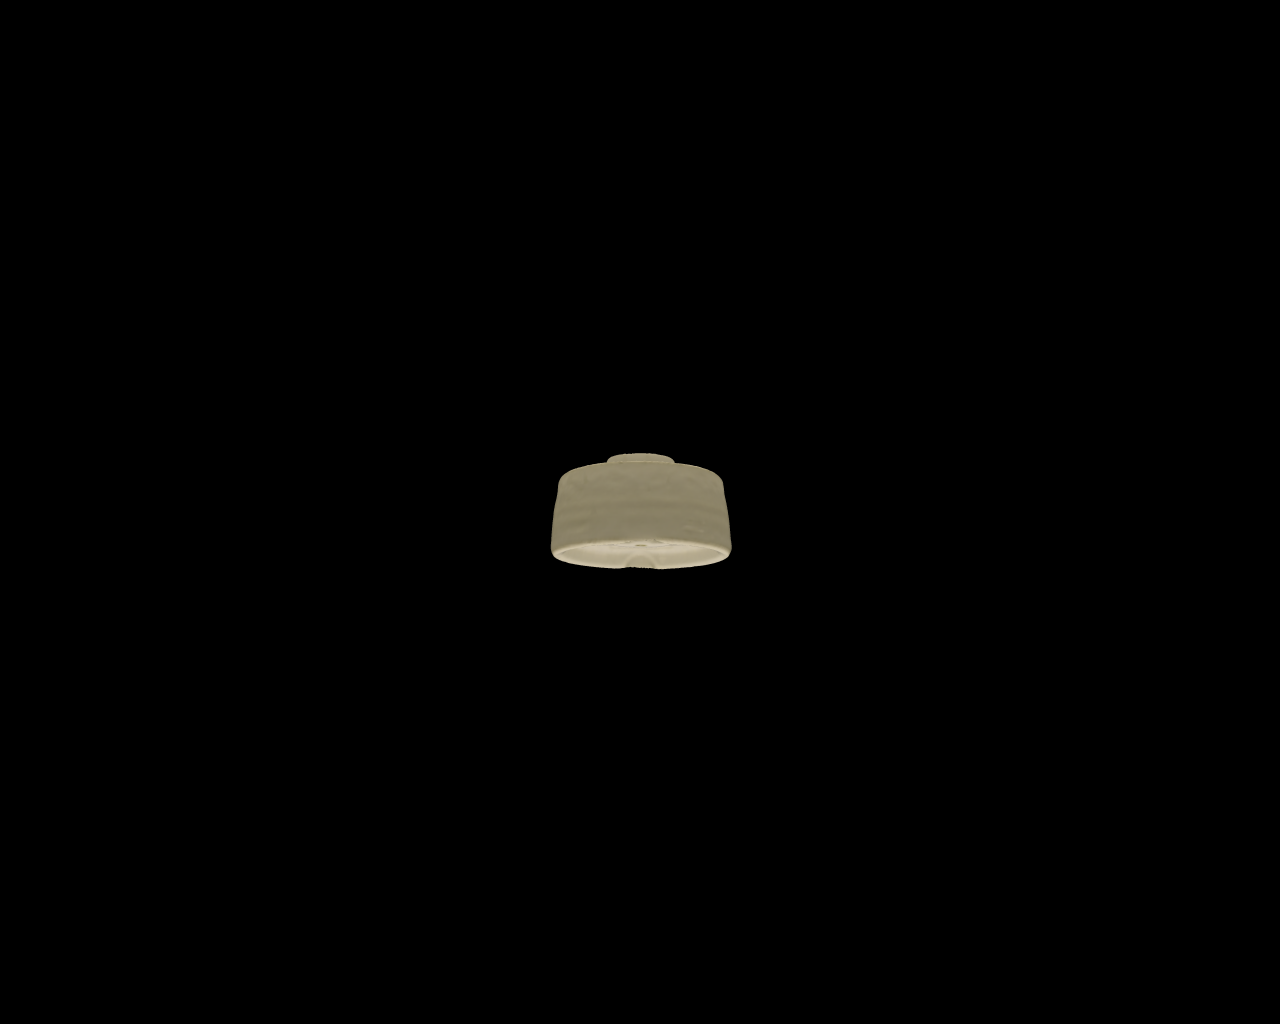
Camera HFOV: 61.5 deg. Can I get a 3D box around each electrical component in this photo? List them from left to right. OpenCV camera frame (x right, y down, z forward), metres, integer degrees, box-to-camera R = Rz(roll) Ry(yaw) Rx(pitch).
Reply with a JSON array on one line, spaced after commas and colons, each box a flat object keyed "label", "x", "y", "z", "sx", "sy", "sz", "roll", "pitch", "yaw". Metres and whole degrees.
[{"label": "electrical component", "x": 0.001, "y": -0.003, "z": 0.650, "sx": 0.108, "sy": 0.060, "sz": 0.108, "roll": 0, "pitch": -11, "yaw": 0}]
